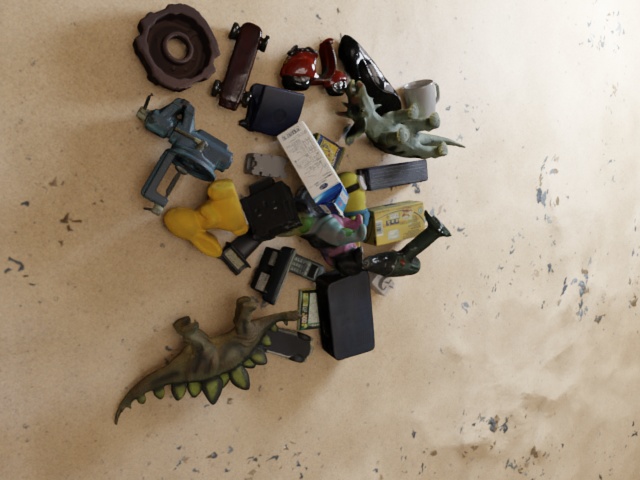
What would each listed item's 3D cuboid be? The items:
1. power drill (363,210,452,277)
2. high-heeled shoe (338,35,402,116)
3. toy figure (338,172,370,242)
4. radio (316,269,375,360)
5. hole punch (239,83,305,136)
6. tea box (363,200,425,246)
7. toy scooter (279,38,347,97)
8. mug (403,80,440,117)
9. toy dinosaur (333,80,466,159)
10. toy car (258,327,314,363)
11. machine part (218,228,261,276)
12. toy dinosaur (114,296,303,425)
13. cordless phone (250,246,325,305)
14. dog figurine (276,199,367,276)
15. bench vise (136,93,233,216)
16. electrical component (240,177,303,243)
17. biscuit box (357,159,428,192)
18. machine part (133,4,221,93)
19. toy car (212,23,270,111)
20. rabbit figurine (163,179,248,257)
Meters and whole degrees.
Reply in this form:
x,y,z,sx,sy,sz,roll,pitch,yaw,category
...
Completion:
x,y,z,sx,sy,sz,roll,pitch,yaw,category
0.233,0.021,1.398,0.207,0.086,0.232,-50,148,15,power drill
0.130,-0.419,1.391,0.248,0.086,0.145,29,40,-51,high-heeled shoe
0.080,-0.086,1.383,0.089,0.082,0.180,-11,105,-30,toy figure
0.066,0.190,1.398,0.131,0.073,0.229,-15,107,-26,radio
-0.104,-0.300,1.248,0.142,0.092,0.115,4,99,-33,hole punch
0.200,-0.048,1.460,0.169,0.068,0.098,-11,103,-29,tea box
-0.013,-0.421,1.288,0.184,0.075,0.135,-2,98,-32,toy scooter
0.282,-0.376,1.461,0.109,0.081,0.107,-30,122,-29,mug
0.201,-0.271,1.392,0.404,0.192,0.131,17,82,-46,toy dinosaur
-0.102,0.253,1.343,0.201,0.056,0.073,23,80,-31,toy car
-0.174,0.014,1.280,0.084,0.039,0.139,46,76,-17,machine part
-0.256,0.266,1.213,0.472,0.105,0.198,-20,101,-7,toy dinosaur
-0.068,0.099,1.334,0.184,0.089,0.146,26,84,-48,cordless phone
-0.003,-0.004,1.305,0.219,0.108,0.191,3,117,-1,dog figurine
-0.310,-0.170,1.133,0.223,0.129,0.240,33,75,-28,bench vise
-0.116,-0.074,1.239,0.115,0.058,0.134,-24,73,10,electrical component
0.198,-0.174,1.443,0.203,0.059,0.062,-12,100,-28,biscuit box
-0.304,-0.404,1.140,0.179,0.056,0.179,-4,97,-29,machine part
-0.180,-0.389,1.211,0.089,0.053,0.202,17,89,-15,toy car
-0.257,-0.047,1.200,0.173,0.122,0.162,-16,114,-12,rabbit figurine
